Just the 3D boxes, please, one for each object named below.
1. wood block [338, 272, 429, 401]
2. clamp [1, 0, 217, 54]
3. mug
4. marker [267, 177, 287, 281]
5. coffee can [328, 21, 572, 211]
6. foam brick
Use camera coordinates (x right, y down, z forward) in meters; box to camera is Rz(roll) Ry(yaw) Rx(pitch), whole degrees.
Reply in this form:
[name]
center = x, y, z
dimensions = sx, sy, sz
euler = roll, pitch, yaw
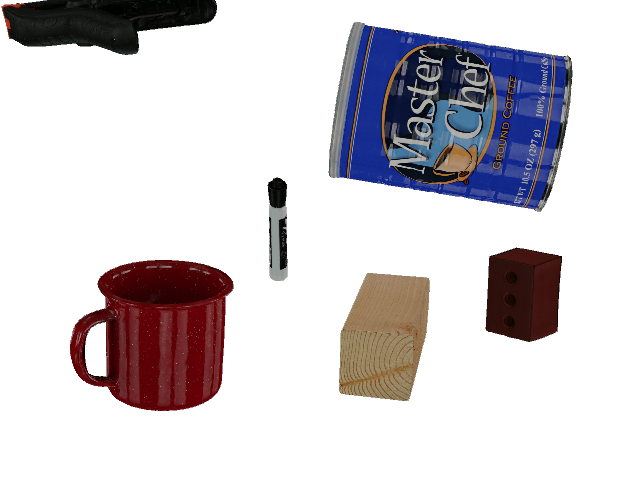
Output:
[wood block]
center = 0.087, 0.121, 1.394
dimensions = 0.091, 0.090, 0.206
euler = 5, 19, 10
[clamp]
center = -0.168, -0.172, 0.828
dimensions = 0.172, 0.039, 0.120
euler = 13, 23, 33
[mug]
center = -0.118, 0.068, 0.740
dimensions = 0.117, 0.081, 0.093
euler = -12, 23, -39
[marker]
center = -0.042, -0.011, 1.062
dimensions = 0.020, 0.121, 0.020
euler = 1, 39, -1
[coffee can]
center = 0.082, -0.081, 0.697
dimensions = 0.140, 0.103, 0.103
euler = 10, 1, 4
[foam brick]
center = 0.195, 0.051, 1.026
dimensions = 0.053, 0.078, 0.051
euler = 12, 19, 41
